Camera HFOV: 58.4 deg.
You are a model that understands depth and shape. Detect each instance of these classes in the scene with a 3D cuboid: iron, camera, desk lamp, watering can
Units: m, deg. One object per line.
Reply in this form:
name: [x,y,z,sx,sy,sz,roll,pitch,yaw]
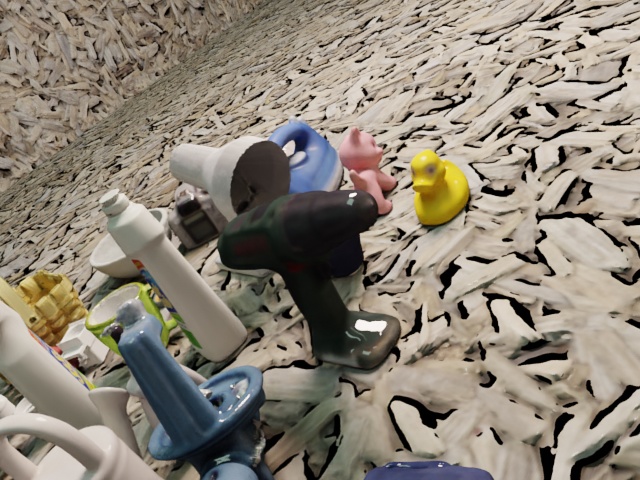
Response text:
iron: [-0.043,-0.136,0.973,0.118,0.142,0.258,-11,35,30]
camera: [-0.214,-0.075,1.077,0.143,0.101,0.136,-28,29,4]
desk lamp: [-0.119,-0.051,0.839,0.202,0.214,0.118,4,44,45]
watering can: [-0.224,0.220,0.537,0.101,0.194,0.172,-29,29,3]

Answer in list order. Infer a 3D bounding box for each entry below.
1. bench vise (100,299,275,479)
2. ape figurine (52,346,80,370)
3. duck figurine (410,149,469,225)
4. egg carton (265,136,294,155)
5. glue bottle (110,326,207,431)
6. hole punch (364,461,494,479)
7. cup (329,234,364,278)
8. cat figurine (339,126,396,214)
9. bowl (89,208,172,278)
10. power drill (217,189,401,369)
bench vise: [-0.095,0.154,0.494,0.122,0.220,0.206,-40,31,-16]
ape figurine: [-0.417,0.185,0.869,0.078,0.092,0.075,-43,32,-22]
duck figurine: [0.153,-0.083,0.771,0.077,0.086,0.105,-5,38,38]
egg carton: [-0.088,-0.155,1.117,0.107,0.069,0.150,-27,30,6]
glue bottle: [-0.168,0.154,0.609,0.037,0.173,0.078,-3,39,39]
hole punch: [0.068,0.201,0.407,0.108,0.091,0.101,-12,34,30]
cup: [0.007,0.003,0.763,0.117,0.095,0.092,-4,39,38]
cat figurine: [0.063,-0.111,0.865,0.067,0.118,0.128,-17,32,23]
bowl: [-0.339,0.018,1.072,0.167,0.075,0.167,-22,30,14]
power drill: [0.001,0.037,0.599,0.228,0.209,0.076,0,41,42]
